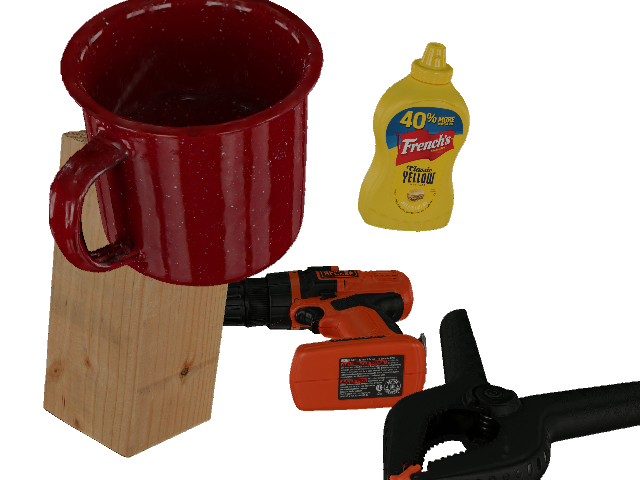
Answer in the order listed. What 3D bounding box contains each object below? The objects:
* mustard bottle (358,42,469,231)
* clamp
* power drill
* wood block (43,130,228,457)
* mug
[{"bbox_3d":[0.099,-0.105,1.073,0.096,0.192,0.058,3,27,-12],"label":"mustard bottle"},{"bbox_3d":[0.094,0.100,0.631,0.165,0.036,0.209,20,29,39],"label":"clamp"},{"bbox_3d":[0.000,0.072,0.876,0.184,0.057,0.188,-4,21,-8],"label":"power drill"},{"bbox_3d":[-0.124,0.030,0.741,0.090,0.206,0.090,22,23,32],"label":"wood block"},{"bbox_3d":[-0.053,-0.030,0.399,0.093,0.081,0.117,26,49,24],"label":"mug"}]
